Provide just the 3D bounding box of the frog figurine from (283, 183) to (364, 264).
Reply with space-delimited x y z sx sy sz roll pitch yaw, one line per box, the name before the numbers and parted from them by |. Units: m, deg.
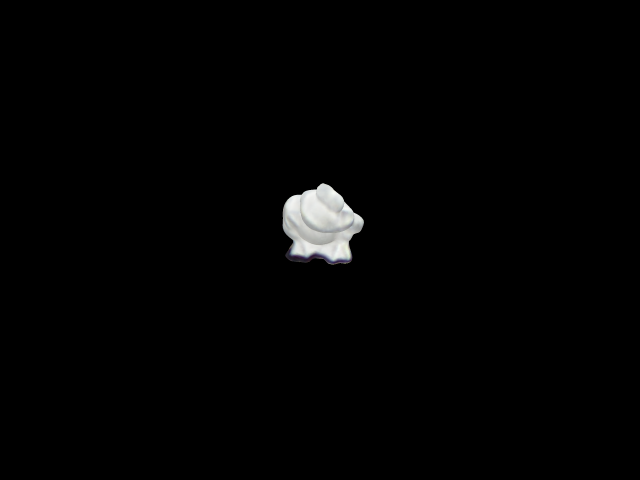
frog figurine | 0.003 -0.043 0.850 0.138 0.155 0.125 19 47 19
